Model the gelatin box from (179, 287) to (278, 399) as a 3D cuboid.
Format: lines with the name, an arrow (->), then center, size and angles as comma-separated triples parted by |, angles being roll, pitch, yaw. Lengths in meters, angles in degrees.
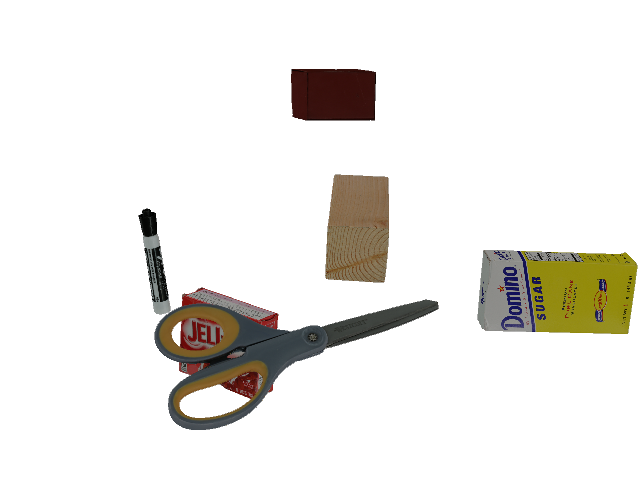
gelatin box -> -0.081, 0.088, 0.920 | 0.089, 0.073, 0.030 | 16, 21, 31

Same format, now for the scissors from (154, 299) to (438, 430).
scissors -> -0.024, 0.057, 0.718 | 0.201, 0.096, 0.016 | -29, -25, -27

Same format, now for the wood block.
wood block -> 0.059, -0.022, 1.641 | 0.091, 0.090, 0.206 | 3, 25, 2

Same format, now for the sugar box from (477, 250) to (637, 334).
sugar box -> 0.280, 0.062, 1.269 | 0.176, 0.093, 0.048 | 0, 19, -4

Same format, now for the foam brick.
foam brick -> 0.013, -0.152, 1.114 | 0.078, 0.051, 0.053 | -2, 12, -19

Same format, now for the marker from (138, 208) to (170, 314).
marker -> -0.182, 0.023, 1.172 | 0.020, 0.121, 0.020 | -5, 21, 2
